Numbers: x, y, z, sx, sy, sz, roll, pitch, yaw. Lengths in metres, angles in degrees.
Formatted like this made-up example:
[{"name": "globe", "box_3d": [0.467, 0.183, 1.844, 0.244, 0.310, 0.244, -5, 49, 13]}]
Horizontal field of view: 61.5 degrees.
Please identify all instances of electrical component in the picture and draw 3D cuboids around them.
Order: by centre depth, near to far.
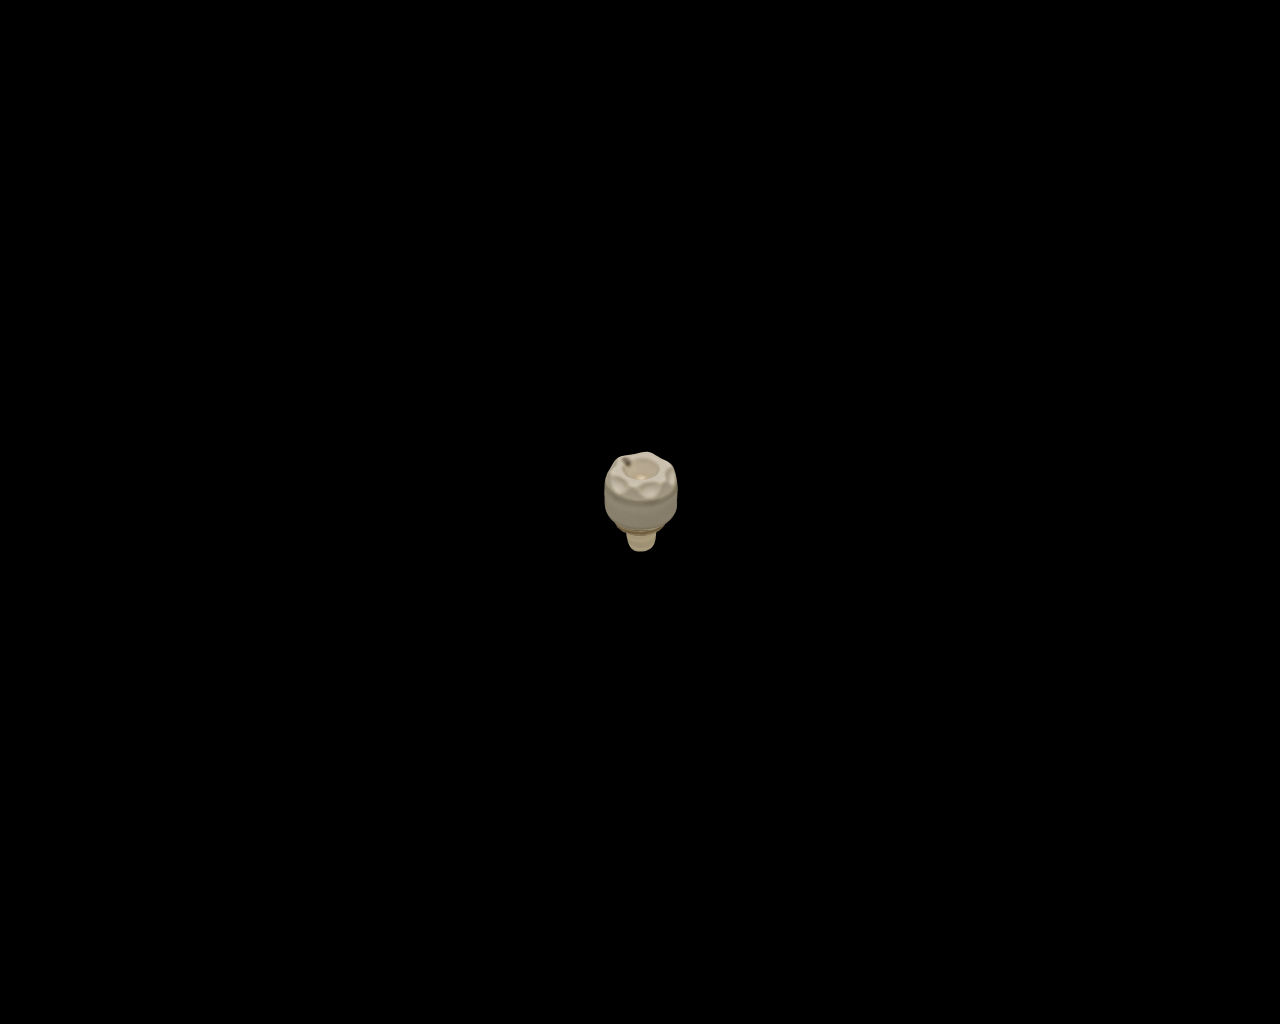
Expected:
[{"name": "electrical component", "box_3d": [0.001, -0.003, 0.650, 0.043, 0.062, 0.043, 0, 37, 0]}]
